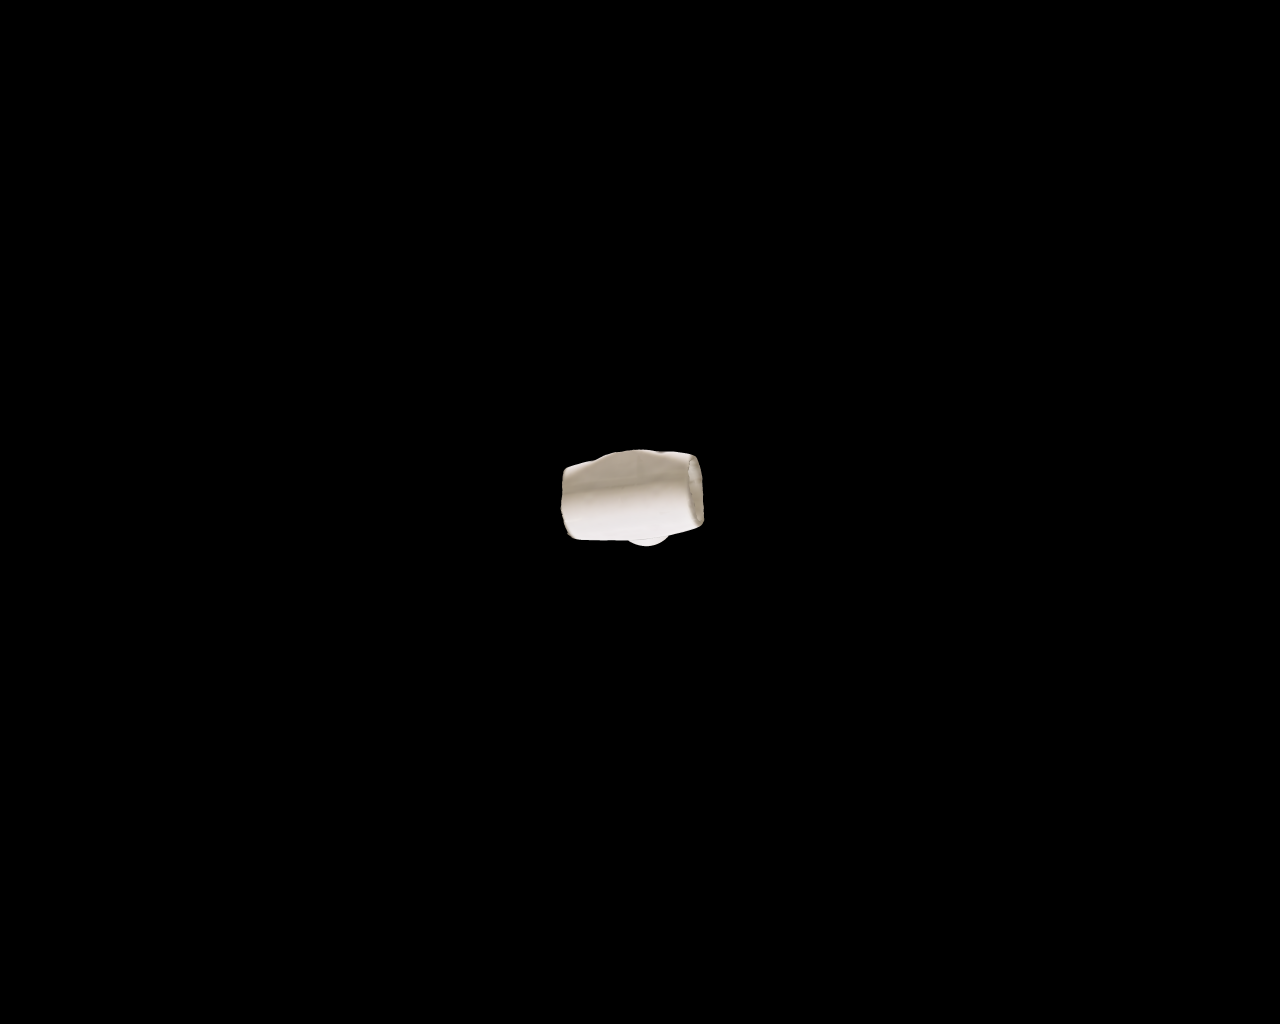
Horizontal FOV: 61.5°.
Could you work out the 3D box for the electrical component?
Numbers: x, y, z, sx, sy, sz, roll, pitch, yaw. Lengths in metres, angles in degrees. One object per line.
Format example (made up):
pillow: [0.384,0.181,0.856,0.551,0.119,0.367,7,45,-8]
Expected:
electrical component: [0.001,-0.003,0.650,0.077,0.044,0.079,-6,-23,14]
